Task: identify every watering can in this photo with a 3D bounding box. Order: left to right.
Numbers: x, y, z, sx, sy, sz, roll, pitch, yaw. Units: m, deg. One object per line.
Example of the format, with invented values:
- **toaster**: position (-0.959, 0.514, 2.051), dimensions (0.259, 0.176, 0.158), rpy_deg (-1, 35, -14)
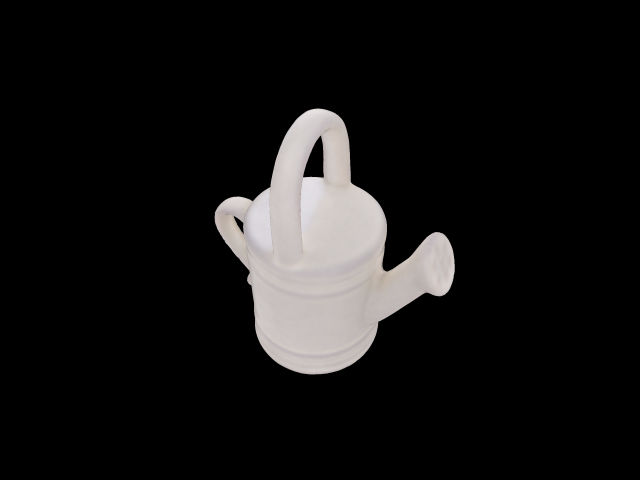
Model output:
- **watering can**: position (0.005, 0.000, 0.401), dimensions (0.172, 0.194, 0.101), rpy_deg (3, 44, 3)
